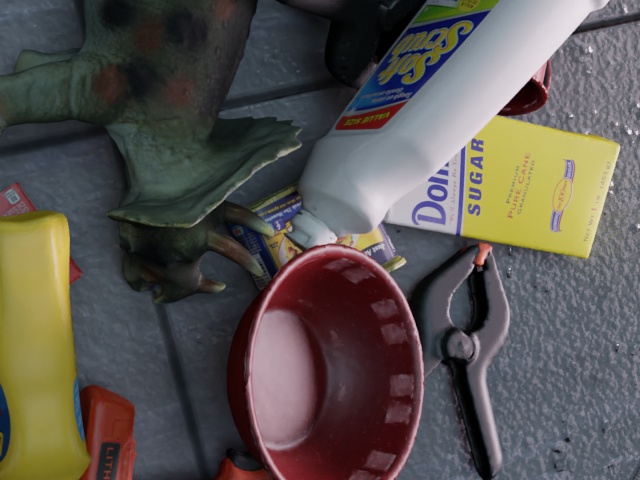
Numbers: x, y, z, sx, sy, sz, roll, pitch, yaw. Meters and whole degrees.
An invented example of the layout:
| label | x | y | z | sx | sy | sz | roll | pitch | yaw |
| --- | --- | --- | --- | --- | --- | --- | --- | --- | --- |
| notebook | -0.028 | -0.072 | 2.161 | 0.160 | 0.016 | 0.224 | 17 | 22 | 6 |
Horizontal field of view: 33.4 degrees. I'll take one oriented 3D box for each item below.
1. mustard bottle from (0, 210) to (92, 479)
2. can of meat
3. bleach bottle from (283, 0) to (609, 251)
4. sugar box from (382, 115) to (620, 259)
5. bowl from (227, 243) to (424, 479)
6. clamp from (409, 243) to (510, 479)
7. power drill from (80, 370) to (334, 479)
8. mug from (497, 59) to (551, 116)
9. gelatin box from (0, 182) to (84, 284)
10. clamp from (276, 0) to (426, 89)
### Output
| label | x | y | z | sx | sy | sz | roll | pitch | yaw |
| --- | --- | --- | --- | --- | --- | --- | --- | --- | --- |
| mustard bottle | -0.166 | 0.081 | 0.615 | 0.058 | 0.096 | 0.191 | -7 | 96 | -22 |
| can of meat | -0.005 | 0.001 | 0.735 | 0.102 | 0.058 | 0.084 | -28 | 94 | -22 |
| bleach bottle | 0.070 | -0.089 | 0.678 | 0.251 | 0.103 | 0.068 | -51 | 124 | -7 |
| sugar box | 0.127 | -0.046 | 0.786 | 0.176 | 0.048 | 0.093 | 8 | 101 | -23 |
| bowl | -0.005 | 0.085 | 0.656 | 0.161 | 0.055 | 0.162 | 9 | 77 | -47 |
| clamp | 0.086 | 0.082 | 0.775 | 0.120 | 0.039 | 0.171 | 14 | 75 | -24 |
| power drill | -0.066 | 0.143 | 0.698 | 0.187 | 0.057 | 0.184 | 10 | 82 | -21 |
| mug | 0.136 | -0.143 | 0.789 | 0.117 | 0.093 | 0.081 | 25 | 72 | -38 |
| gelatin box | -0.205 | 0.018 | 0.667 | 0.089 | 0.030 | 0.073 | -37 | 100 | -19 |
| clamp | 0.030 | -0.153 | 0.688 | 0.036 | 0.210 | 0.164 | 40 | 68 | 21 |
